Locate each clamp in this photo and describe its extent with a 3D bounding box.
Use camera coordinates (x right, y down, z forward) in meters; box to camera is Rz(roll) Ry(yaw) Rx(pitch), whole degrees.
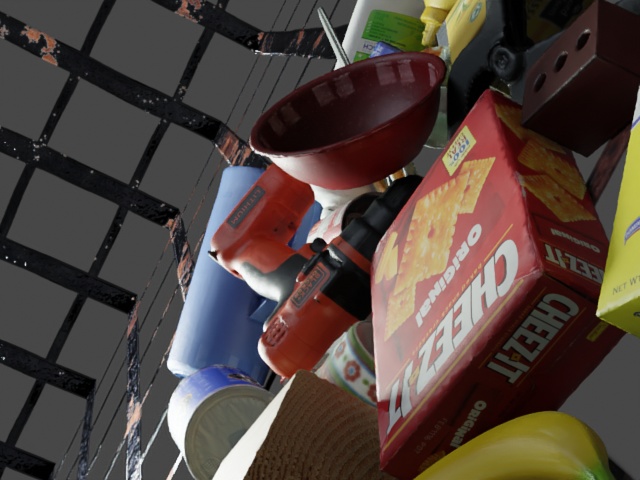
[{"bbox_3d":[0.146,-0.125,0.741,0.165,0.036,0.210,42,128,39],"label":"clamp"}]

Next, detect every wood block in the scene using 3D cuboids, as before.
[{"bbox_3d":[-0.022,0.179,0.733,0.090,0.091,0.206,-62,3,-33],"label":"wood block"}]

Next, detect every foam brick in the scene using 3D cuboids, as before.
[{"bbox_3d":[0.168,-0.099,0.657,0.078,0.051,0.053,-48,21,50],"label":"foam brick"}]

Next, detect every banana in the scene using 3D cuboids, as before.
[{"bbox_3d":[0.079,0.133,0.558,0.198,0.037,0.069,-38,6,42],"label":"banana"}]

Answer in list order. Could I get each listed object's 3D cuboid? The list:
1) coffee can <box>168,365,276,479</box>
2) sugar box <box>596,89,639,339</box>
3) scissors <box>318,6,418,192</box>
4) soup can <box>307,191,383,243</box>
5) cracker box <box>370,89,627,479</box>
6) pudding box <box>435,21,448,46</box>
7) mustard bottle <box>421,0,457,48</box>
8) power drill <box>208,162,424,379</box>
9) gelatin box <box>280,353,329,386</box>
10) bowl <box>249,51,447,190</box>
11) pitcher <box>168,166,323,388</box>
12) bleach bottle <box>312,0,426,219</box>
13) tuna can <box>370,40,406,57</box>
[{"bbox_3d":[-0.087,0.179,1.020,0.103,0.102,0.140,-66,13,-4],"label":"coffee can"},{"bbox_3d":[0.187,-0.045,0.506,0.093,0.048,0.176,-43,27,57],"label":"sugar box"},{"bbox_3d":[0.039,-0.119,1.018,0.202,0.016,0.096,62,161,24],"label":"scissors"},{"bbox_3d":[0.034,0.001,0.955,0.068,0.068,0.102,-69,14,-17],"label":"soup can"},{"bbox_3d":[0.097,0.027,0.659,0.164,0.072,0.213,-57,16,29],"label":"cracker box"},{"bbox_3d":[0.143,-0.191,0.949,0.090,0.039,0.113,-58,13,29],"label":"pudding box"},{"bbox_3d":[0.148,-0.273,1.032,0.191,0.058,0.096,-65,17,1],"label":"mustard bottle"},{"bbox_3d":[-0.006,0.001,0.860,0.184,0.057,0.188,-50,32,1],"label":"power drill"},{"bbox_3d":[-0.001,0.091,1.006,0.089,0.030,0.073,-54,16,39],"label":"gelatin box"},{"bbox_3d":[0.029,-0.086,0.828,0.162,0.055,0.162,-20,26,10],"label":"bowl"},{"bbox_3d":[-0.078,0.047,1.186,0.149,0.145,0.243,56,-131,-68],"label":"pitcher"},{"bbox_3d":[0.054,-0.125,1.077,0.068,0.102,0.251,111,174,-77],"label":"bleach bottle"},{"bbox_3d":[0.084,-0.153,0.999,0.034,0.086,0.086,-61,14,8],"label":"tuna can"}]
